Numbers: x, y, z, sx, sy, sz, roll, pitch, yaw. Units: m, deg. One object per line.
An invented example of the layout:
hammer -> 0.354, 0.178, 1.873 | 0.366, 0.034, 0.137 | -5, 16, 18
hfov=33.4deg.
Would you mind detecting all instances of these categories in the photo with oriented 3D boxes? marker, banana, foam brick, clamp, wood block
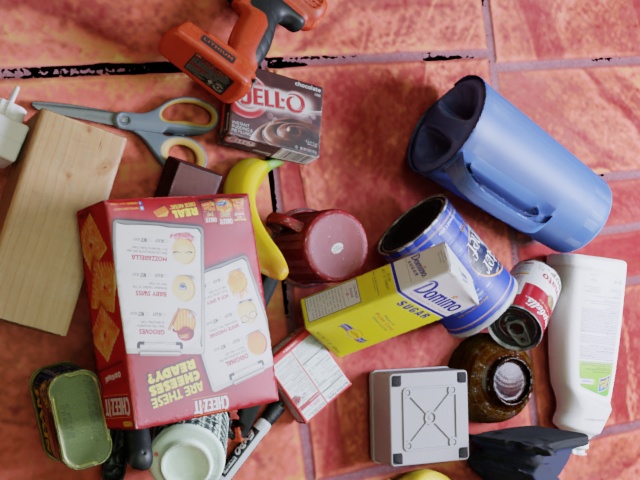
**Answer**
marker -> -0.080, 0.227, 1.185 | 0.020, 0.020, 0.121 | 45, 70, -17
banana -> -0.072, -0.031, 1.145 | 0.069, 0.198, 0.037 | -7, 134, 3
foam brick -> -0.146, -0.044, 1.140 | 0.051, 0.053, 0.078 | 19, 95, -25
clamp -> -0.116, 0.118, 1.148 | 0.164, 0.036, 0.210 | -4, 104, -7
wood block -> -0.275, -0.015, 1.066 | 0.090, 0.091, 0.206 | 19, 80, -23
clamp -> -0.201, 0.168, 1.099 | 0.039, 0.120, 0.171 | 12, 57, -28

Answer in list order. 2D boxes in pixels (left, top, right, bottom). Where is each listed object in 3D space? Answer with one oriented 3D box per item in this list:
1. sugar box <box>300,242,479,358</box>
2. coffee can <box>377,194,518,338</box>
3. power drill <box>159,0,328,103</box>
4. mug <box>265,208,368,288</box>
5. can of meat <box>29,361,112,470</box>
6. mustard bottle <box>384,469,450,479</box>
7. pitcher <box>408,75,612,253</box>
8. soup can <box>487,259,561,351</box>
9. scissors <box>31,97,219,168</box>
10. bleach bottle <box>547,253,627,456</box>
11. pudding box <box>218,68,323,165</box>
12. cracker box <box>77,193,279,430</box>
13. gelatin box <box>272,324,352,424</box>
sugar box -> 0.077, 0.069, 1.179 | 0.093, 0.176, 0.048 | 45, 30, -52
coffee can -> 0.150, 0.031, 1.257 | 0.140, 0.103, 0.102 | 48, 70, -15
power drill -> -0.097, -0.255, 1.159 | 0.184, 0.057, 0.187 | 36, 58, -12
mug -> -0.008, 0.001, 1.195 | 0.117, 0.082, 0.093 | 34, 74, -20
can of meat -> -0.249, 0.176, 1.072 | 0.057, 0.084, 0.102 | -13, 93, -26
mustard bottle -> 0.134, 0.324, 1.259 | 0.191, 0.058, 0.096 | 25, 77, -22
pitcher -> 0.235, -0.076, 1.285 | 0.242, 0.145, 0.149 | 31, 79, -24
soup can -> 0.250, 0.078, 1.300 | 0.068, 0.069, 0.102 | 53, 40, -14
scissors -> -0.202, -0.110, 1.146 | 0.201, 0.016, 0.096 | -9, 92, -25
bleach bottle -> 0.330, 0.146, 1.360 | 0.102, 0.068, 0.251 | 7, 87, -23
pudding box -> -0.054, -0.140, 1.195 | 0.113, 0.039, 0.090 | 14, 68, -26
cracker box -> -0.139, 0.066, 1.042 | 0.163, 0.072, 0.214 | -5, 85, -38
gelatin box -> -0.018, 0.153, 1.212 | 0.073, 0.030, 0.089 | -39, 104, -23
